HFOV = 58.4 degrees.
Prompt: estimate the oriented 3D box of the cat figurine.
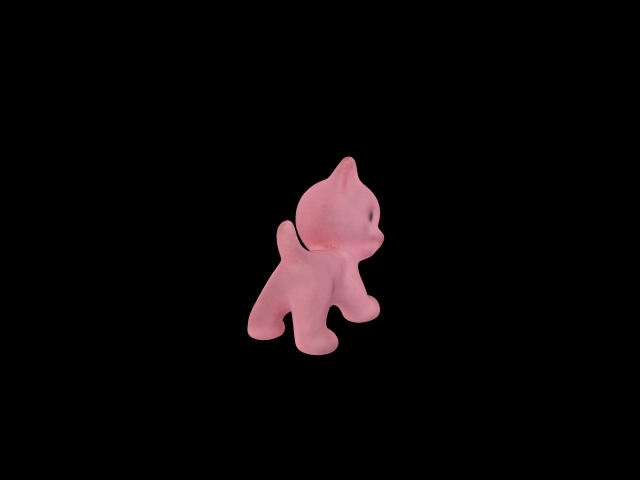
[{"bbox_3d":[0.004,0.001,0.400,0.067,0.118,0.128,7,15,27],"label":"cat figurine"}]
